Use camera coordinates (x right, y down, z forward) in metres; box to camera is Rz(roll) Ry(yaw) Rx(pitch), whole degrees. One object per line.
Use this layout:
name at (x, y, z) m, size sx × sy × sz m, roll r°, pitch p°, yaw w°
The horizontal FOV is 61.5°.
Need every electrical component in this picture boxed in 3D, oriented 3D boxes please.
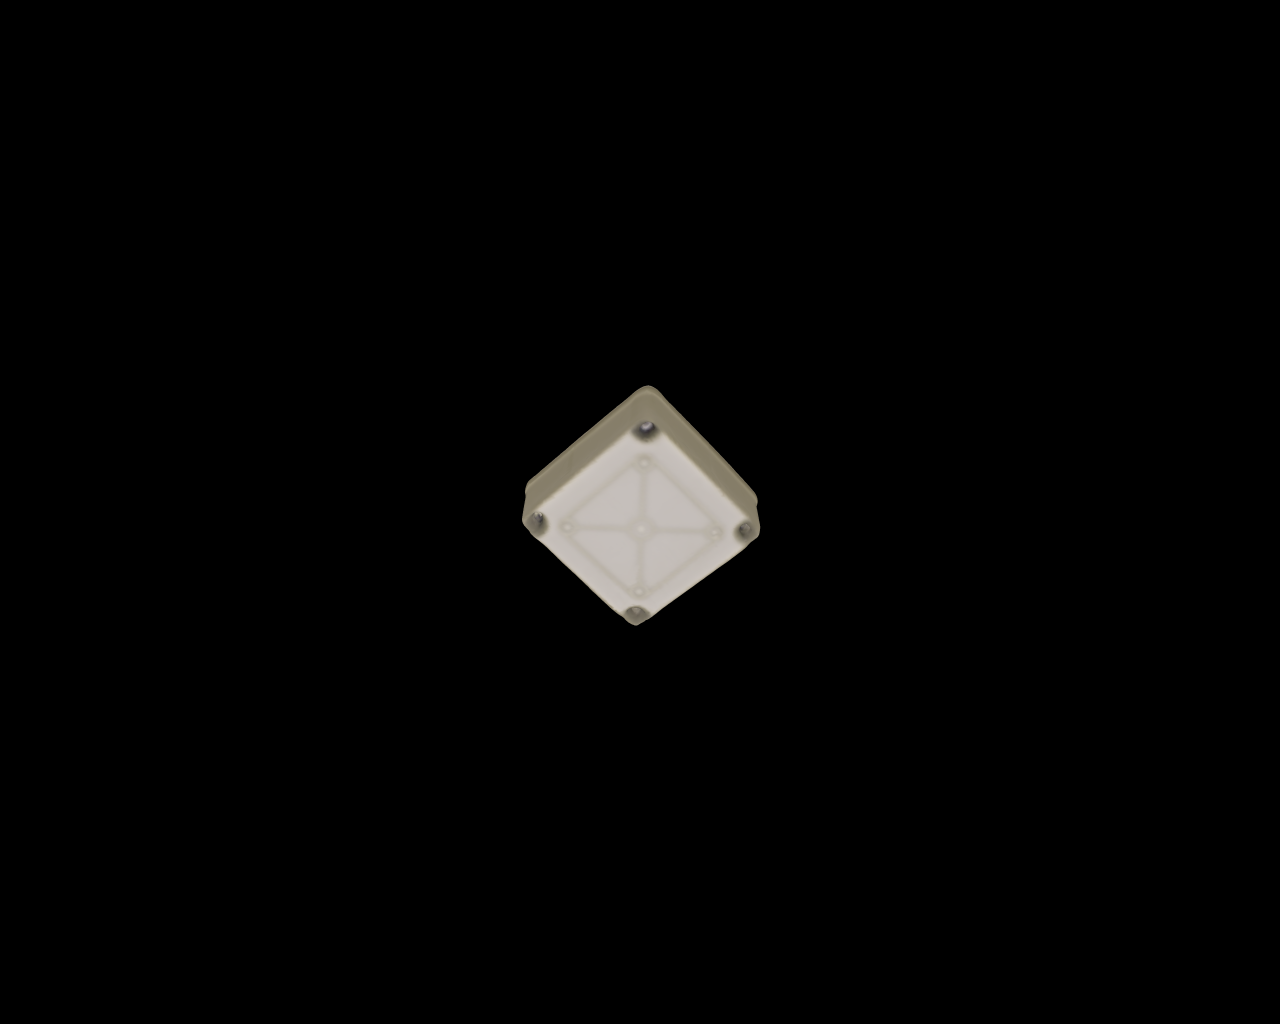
electrical component at (0.001, -0.003, 0.650) m, size 0.108 × 0.108 × 0.056 m, roll -38°, pitch 22°, yaw 18°
